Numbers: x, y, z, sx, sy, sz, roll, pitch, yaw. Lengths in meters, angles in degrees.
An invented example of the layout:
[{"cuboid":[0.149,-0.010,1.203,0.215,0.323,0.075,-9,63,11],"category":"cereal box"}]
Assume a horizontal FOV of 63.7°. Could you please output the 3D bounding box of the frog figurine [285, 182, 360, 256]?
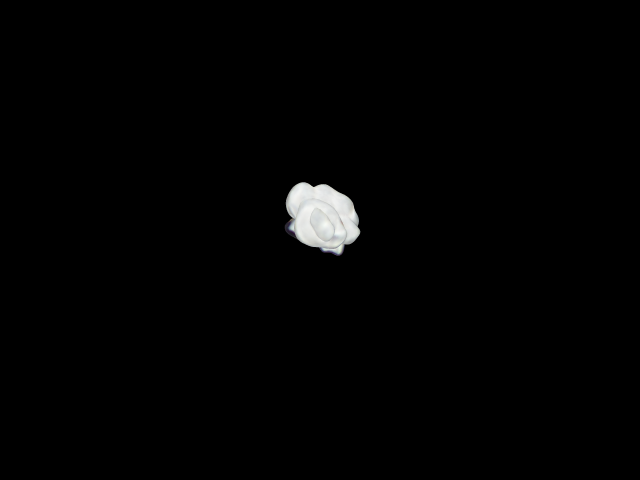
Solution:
[{"cuboid":[0.003,-0.043,0.850,0.123,0.138,0.157,-43,-11,-10],"category":"frog figurine"}]
